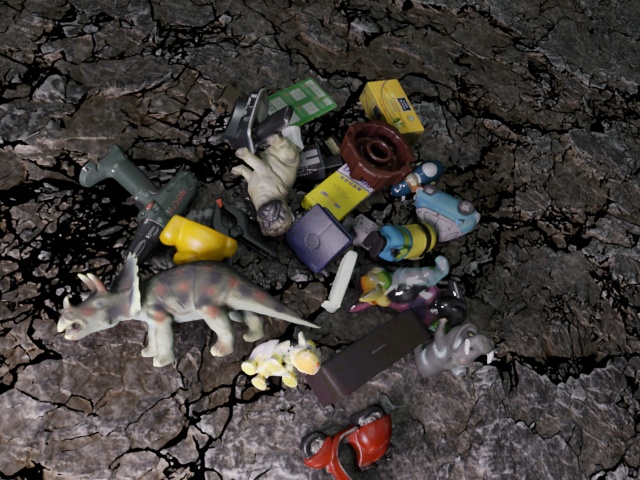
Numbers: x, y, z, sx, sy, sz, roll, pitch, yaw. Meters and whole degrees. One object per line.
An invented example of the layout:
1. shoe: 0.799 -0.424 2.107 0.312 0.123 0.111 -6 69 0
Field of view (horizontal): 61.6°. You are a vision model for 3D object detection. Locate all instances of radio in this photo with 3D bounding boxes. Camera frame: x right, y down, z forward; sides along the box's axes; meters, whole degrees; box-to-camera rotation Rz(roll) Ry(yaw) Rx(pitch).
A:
1. radio: 0.088 0.223 1.015 0.229 0.131 0.073 -25 74 -29

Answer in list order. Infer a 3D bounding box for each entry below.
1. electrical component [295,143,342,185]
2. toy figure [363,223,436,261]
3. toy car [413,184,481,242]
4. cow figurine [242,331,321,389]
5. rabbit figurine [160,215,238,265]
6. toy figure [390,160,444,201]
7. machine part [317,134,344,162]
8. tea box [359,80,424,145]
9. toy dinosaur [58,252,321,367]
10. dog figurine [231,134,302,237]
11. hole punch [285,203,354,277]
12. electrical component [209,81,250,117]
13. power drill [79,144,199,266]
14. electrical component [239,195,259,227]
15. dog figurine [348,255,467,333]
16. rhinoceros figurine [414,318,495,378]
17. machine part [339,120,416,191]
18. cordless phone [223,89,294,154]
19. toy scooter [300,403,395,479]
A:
1. electrical component: -0.010 -0.176 1.222 0.119 0.047 0.075 -11 66 2
2. toy figure: 0.181 0.004 1.169 0.180 0.089 0.082 2 65 -43
3. toy car: 0.282 -0.052 1.249 0.162 0.109 0.103 28 75 7
4. cow figurine: -0.054 0.207 0.959 0.068 0.167 0.098 56 40 -20
5. rabbit figurine: -0.237 0.060 1.013 0.162 0.122 0.173 27 76 -3
6. toy figure: 0.235 -0.150 1.310 0.154 0.057 0.064 -29 50 -27
7. machine part: 0.066 -0.234 1.307 0.139 0.039 0.084 -29 67 -27
8. tea box: 0.181 -0.322 1.375 0.098 0.068 0.170 -15 68 -25
9. toy dinosaur: -0.214 0.100 0.914 0.405 0.131 0.192 -11 97 -8
10. dog figurine: -0.079 -0.109 1.131 0.172 0.121 0.190 -27 77 -14
11. hole punch: -0.002 -0.003 1.112 0.116 0.092 0.142 -43 86 -1
12. electrical component: -0.213 -0.328 1.258 0.078 0.045 0.102 34 55 -34
13. power drill: -0.364 -0.082 1.052 0.207 0.086 0.232 33 56 4
14. electrical component: -0.126 -0.060 1.156 0.094 0.021 0.063 23 58 -6
15. dog figurine: 0.174 0.126 1.116 0.219 0.108 0.191 -15 72 -21
16. rhinoceros figurine: 0.255 0.214 1.045 0.073 0.190 0.112 28 52 -19
17. machine part: 0.133 -0.199 1.252 0.179 0.056 0.179 10 58 -17
18. cordless phone: -0.116 -0.276 1.174 0.088 0.184 0.146 32 58 -32
19. toy scooter: 0.064 0.383 0.957 0.184 0.075 0.135 -18 70 -23
